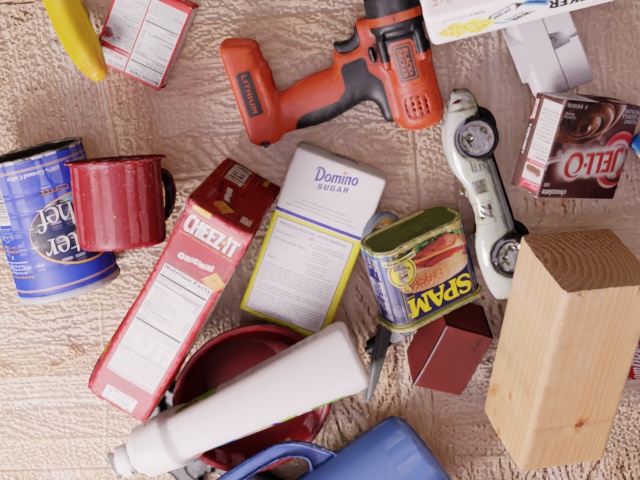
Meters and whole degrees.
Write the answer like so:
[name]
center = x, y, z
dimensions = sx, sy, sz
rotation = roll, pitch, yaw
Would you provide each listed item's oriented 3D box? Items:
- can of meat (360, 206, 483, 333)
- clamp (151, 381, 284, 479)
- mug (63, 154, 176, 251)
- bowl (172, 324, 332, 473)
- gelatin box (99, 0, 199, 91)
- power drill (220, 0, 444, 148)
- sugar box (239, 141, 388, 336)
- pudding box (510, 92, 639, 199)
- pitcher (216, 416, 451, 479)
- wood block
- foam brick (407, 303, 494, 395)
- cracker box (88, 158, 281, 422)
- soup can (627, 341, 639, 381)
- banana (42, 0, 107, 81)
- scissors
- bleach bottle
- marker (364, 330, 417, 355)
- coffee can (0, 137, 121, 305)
[can of meat]
center = 0.094, 0.025, 0.994
dimensions = 0.102, 0.058, 0.084
rotation = -25, 114, -18
[clamp]
center = -0.113, 0.233, 1.127
dimensions = 0.165, 0.036, 0.210
rotation = -20, 102, 13
[mug]
center = -0.179, -0.037, 0.994
dimensions = 0.093, 0.117, 0.081
rotation = 1, 99, 35
[bowl]
center = -0.072, 0.150, 1.072
dimensions = 0.162, 0.055, 0.162
rotation = -5, 109, -14
[gelatin box]
center = -0.166, -0.197, 1.013
dimensions = 0.073, 0.030, 0.089
rotation = 25, 109, 0
[power drill]
center = 0.007, -0.173, 0.981
dimensions = 0.188, 0.057, 0.184
rotation = -14, 104, 12
[sugar box]
center = -0.007, 0.001, 1.041
dimensions = 0.093, 0.048, 0.176
rotation = 21, 104, 0
[pudding box]
center = 0.230, -0.084, 0.955
dimensions = 0.113, 0.039, 0.090
rotation = 0, 111, -36
[pitcher]
center = 0.005, 0.275, 1.048
dimensions = 0.242, 0.145, 0.149
rotation = -36, 132, -6
[wood block]
center = 0.223, 0.101, 0.973
dimensions = 0.090, 0.090, 0.206
rotation = -4, 124, -15
[foam brick]
center = 0.125, 0.102, 1.036
dimensions = 0.053, 0.051, 0.078
rotation = 16, 120, -16
[cracker box]
center = -0.127, 0.041, 1.007
dimensions = 0.072, 0.164, 0.214
rotation = 30, 108, -3
[soup can]
center = 0.323, 0.094, 1.010
dimensions = 0.102, 0.068, 0.068
rotation = -12, 104, 10
[banana]
center = -0.242, -0.238, 0.991
dimensions = 0.037, 0.070, 0.198
rotation = -19, 96, -16
[scissors]
center = 0.056, 0.057, 1.030
dimensions = 0.096, 0.016, 0.202
rotation = 23, 96, -31
[bleach bottle]
center = -0.078, 0.158, 0.999
dimensions = 0.251, 0.102, 0.068
rotation = -25, 86, 1
[marker]
center = 0.095, 0.080, 1.063
dimensions = 0.121, 0.020, 0.020
rotation = -34, 99, 16
[coffee can]
center = -0.263, -0.020, 1.040
dimensions = 0.103, 0.102, 0.140
rotation = -11, 104, 11
